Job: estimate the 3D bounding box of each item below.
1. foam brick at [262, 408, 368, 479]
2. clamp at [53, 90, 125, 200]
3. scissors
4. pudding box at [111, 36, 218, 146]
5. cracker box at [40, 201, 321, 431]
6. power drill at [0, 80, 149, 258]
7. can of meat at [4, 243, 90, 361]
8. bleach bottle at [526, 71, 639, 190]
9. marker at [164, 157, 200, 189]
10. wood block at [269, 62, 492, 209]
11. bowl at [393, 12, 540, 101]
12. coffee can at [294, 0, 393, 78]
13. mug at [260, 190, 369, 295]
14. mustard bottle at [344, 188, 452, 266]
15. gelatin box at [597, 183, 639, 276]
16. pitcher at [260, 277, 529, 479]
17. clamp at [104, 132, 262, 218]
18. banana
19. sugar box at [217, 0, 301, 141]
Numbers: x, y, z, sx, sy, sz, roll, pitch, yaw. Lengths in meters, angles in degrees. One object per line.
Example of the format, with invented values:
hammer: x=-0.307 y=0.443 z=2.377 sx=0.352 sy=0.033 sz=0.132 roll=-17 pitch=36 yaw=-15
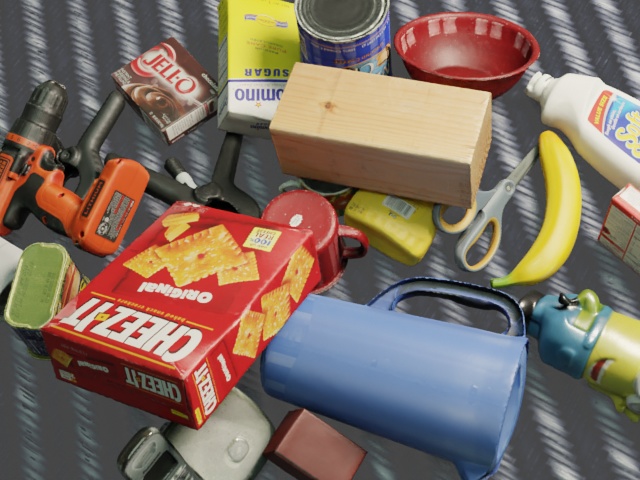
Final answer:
foam brick: x=-0.006 y=0.202 z=1.012 sx=0.078 sy=0.053 sz=0.051 roll=36 pitch=70 yaw=-8
clamp: x=-0.291 y=-0.094 z=1.219 sx=0.120 sy=0.039 sz=0.171 roll=-2 pitch=64 yaw=21
scissors: x=0.182 y=-0.060 z=1.139 sx=0.096 sy=0.016 sz=0.201 roll=36 pitch=67 yaw=-22
pudding box: x=-0.176 y=-0.175 z=1.248 sx=0.090 sy=0.039 sz=0.114 roll=-36 pitch=66 yaw=-14
cracker box: x=-0.123 y=0.058 z=0.981 sx=0.164 sy=0.072 sz=0.213 roll=14 pitch=42 yaw=28
power drill: x=-0.274 y=-0.072 z=1.148 sx=0.188 sy=0.057 sz=0.184 roll=20 pitch=86 yaw=33
can of meat: x=-0.283 y=0.063 z=1.110 sx=0.057 sy=0.084 sz=0.102 roll=4 pitch=63 yaw=7
bleach bottle: x=0.326 y=-0.102 z=1.146 sx=0.251 sy=0.068 sz=0.102 roll=37 pitch=71 yaw=24
marker: x=-0.138 y=-0.049 z=1.190 sx=0.020 sy=0.020 sz=0.121 roll=-34 pitch=64 yaw=-11
wood block: x=0.065 y=-0.108 z=1.093 sx=0.206 sy=0.090 sz=0.090 roll=12 pitch=63 yaw=16
bowl: x=0.161 y=-0.197 z=1.197 sx=0.162 sy=0.055 sz=0.162 roll=1 pitch=38 yaw=-1
coffee can: x=0.029 y=-0.219 z=1.192 sx=0.103 sy=0.140 sz=0.103 roll=-2 pitch=62 yaw=4
mug: x=-0.007 y=0.001 z=1.115 sx=0.117 sy=0.081 sz=0.093 roll=5 pitch=63 yaw=8
mustard bottle: x=0.114 y=-0.071 z=1.152 sx=0.096 sy=0.058 sz=0.191 roll=32 pitch=70 yaw=11
gelatin box: x=0.324 y=-0.006 z=1.079 sx=0.030 sy=0.089 sz=0.073 roll=-39 pitch=66 yaw=-17
pitcher: x=0.075 y=0.119 z=1.022 sx=0.243 sy=0.145 sz=0.149 roll=14 pitch=29 yaw=16
clamp: x=-0.133 y=-0.042 z=1.149 sx=0.164 sy=0.036 sz=0.210 roll=-14 pitch=54 yaw=-16
banana: x=0.241 y=-0.027 z=1.125 sx=0.069 sy=0.037 sz=0.197 roll=22 pitch=66 yaw=4
sugar box: x=-0.069 y=-0.202 z=1.229 sx=0.093 sy=0.048 sz=0.176 roll=8 pitch=58 yaw=-22
